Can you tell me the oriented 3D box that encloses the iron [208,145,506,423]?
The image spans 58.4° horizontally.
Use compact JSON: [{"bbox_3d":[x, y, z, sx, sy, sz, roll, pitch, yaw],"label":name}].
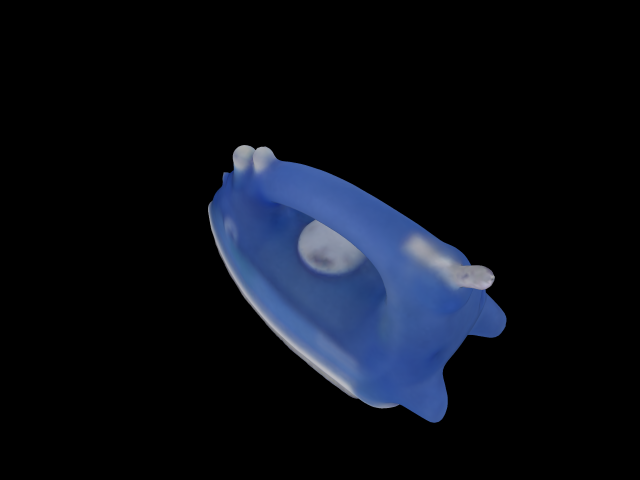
[{"bbox_3d":[0.004,0.001,0.400,0.257,0.141,0.119,33,61,21],"label":"iron"}]
